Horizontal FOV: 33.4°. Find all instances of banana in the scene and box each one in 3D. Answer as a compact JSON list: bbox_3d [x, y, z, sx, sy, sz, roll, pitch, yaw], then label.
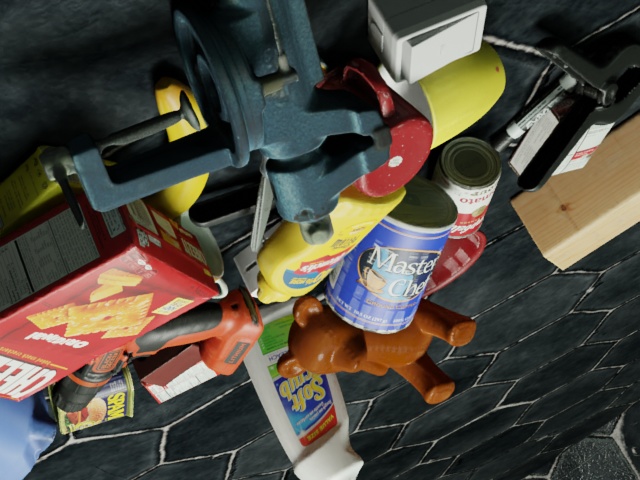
[{"bbox_3d":[-0.122,-0.066,0.889,0.069,0.037,0.198,-13,152,-30],"label":"banana"}]

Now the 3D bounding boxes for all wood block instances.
[{"bbox_3d":[0.351,-0.063,1.304,0.206,0.091,0.090,-35,154,17],"label":"wood block"}]

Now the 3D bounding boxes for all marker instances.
[{"bbox_3d":[0.225,-0.133,1.127,0.020,0.020,0.121,4,141,-49],"label":"marker"}]

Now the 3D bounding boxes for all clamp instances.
[{"bbox_3d":[-0.042,-0.047,1.003,0.120,0.039,0.171,-39,149,24],"label":"clamp"},{"bbox_3d":[0.275,-0.157,1.071,0.209,0.036,0.164,-32,137,-28],"label":"clamp"}]

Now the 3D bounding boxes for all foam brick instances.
[{"bbox_3d":[-0.167,0.119,1.185,0.078,0.053,0.051,-35,154,14],"label":"foam brick"}]

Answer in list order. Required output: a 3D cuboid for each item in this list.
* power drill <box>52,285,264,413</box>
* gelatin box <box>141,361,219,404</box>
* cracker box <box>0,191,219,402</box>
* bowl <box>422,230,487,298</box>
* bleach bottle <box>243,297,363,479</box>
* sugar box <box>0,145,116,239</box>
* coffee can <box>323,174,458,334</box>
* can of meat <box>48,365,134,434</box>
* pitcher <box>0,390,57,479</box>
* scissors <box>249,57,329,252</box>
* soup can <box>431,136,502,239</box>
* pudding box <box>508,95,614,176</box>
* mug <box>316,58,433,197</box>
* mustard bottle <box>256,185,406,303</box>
[{"bbox_3d":[-0.163,0.109,1.068,0.187,0.057,0.185,-4,146,-36],"label":"power drill"},{"bbox_3d":[-0.168,0.157,1.285,0.089,0.030,0.073,-25,157,-4],"label":"gelatin box"},{"bbox_3d":[-0.212,0.050,0.875,0.214,0.072,0.164,-29,158,8],"label":"cracker box"},{"bbox_3d":[0.113,0.015,1.259,0.162,0.055,0.162,-22,155,-11],"label":"bowl"},{"bbox_3d":[-0.011,0.190,1.239,0.102,0.251,0.068,-19,154,-18],"label":"bleach bottle"},{"bbox_3d":[-0.244,-0.004,0.877,0.176,0.048,0.093,-40,153,23],"label":"sugar box"},{"bbox_3d":[0.072,0.012,1.113,0.102,0.103,0.140,-8,132,-35],"label":"coffee can"},{"bbox_3d":[-0.256,0.170,1.191,0.083,0.057,0.102,-15,152,-19],"label":"can of meat"},{"bbox_3d":[-0.364,0.143,0.964,0.149,0.145,0.242,-38,152,-7],"label":"pitcher"},{"bbox_3d":[-0.054,-0.070,0.909,0.096,0.016,0.202,0,126,-43],"label":"scissors"},{"bbox_3d":[0.153,-0.056,1.147,0.068,0.068,0.102,-20,154,-16],"label":"soup can"},{"bbox_3d":[0.272,-0.116,1.186,0.089,0.039,0.114,-15,151,-24],"label":"pudding box"},{"bbox_3d":[0.041,-0.098,0.886,0.093,0.082,0.117,-29,145,-24],"label":"mug"},{"bbox_3d":[-0.006,0.002,1.021,0.096,0.058,0.192,-12,153,-46],"label":"mustard bottle"}]
